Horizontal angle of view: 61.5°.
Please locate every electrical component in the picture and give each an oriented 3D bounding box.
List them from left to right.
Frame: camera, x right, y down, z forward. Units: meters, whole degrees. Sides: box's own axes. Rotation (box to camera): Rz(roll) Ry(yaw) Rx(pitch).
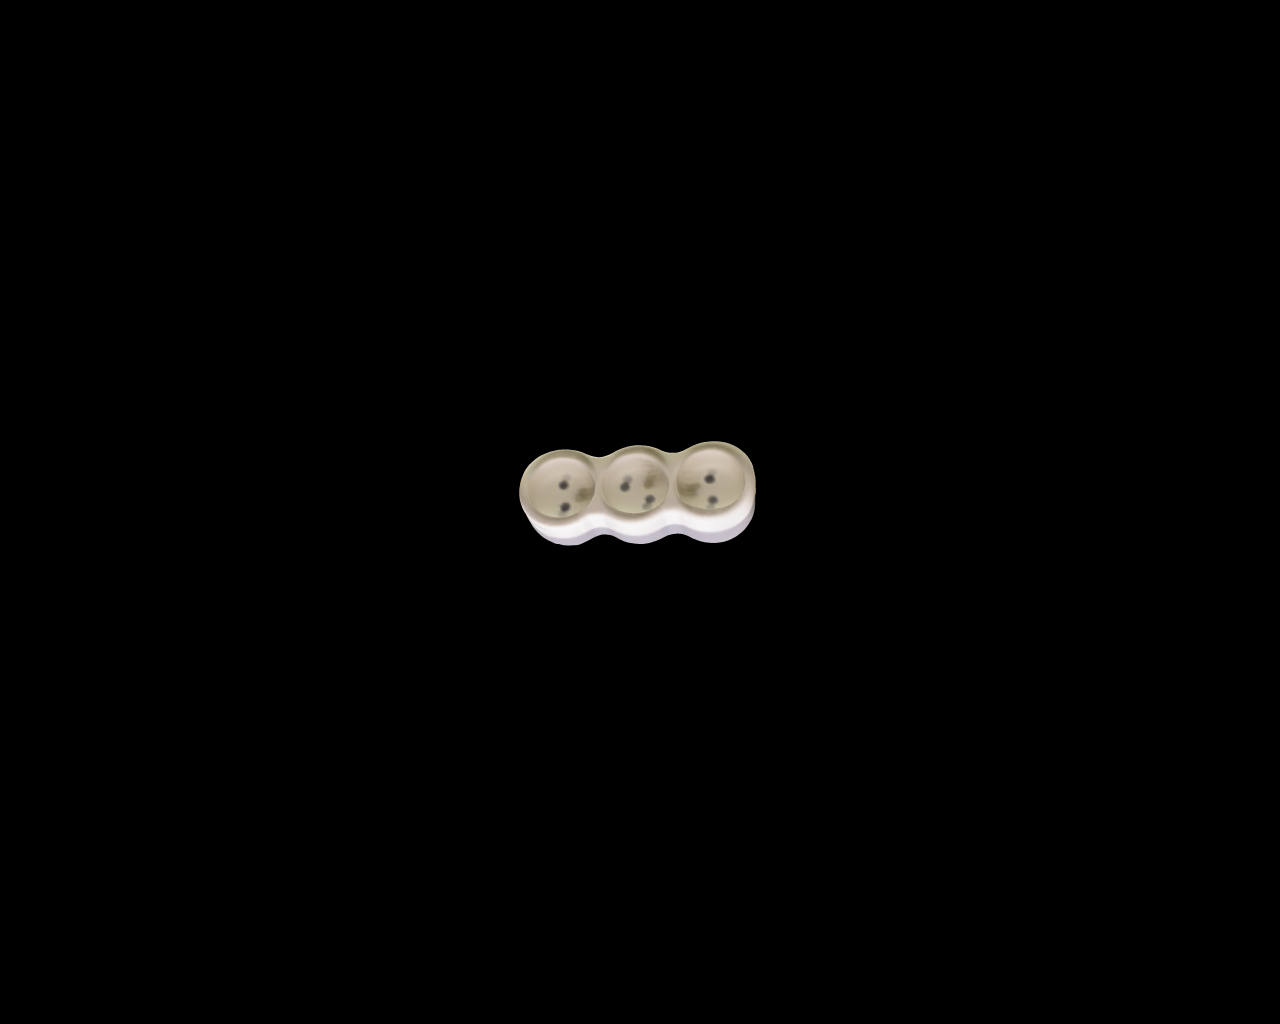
[{"bbox_3d":[0.001,-0.003,0.650,0.138,0.052,0.073,-2,-23,5],"label":"electrical component"}]
